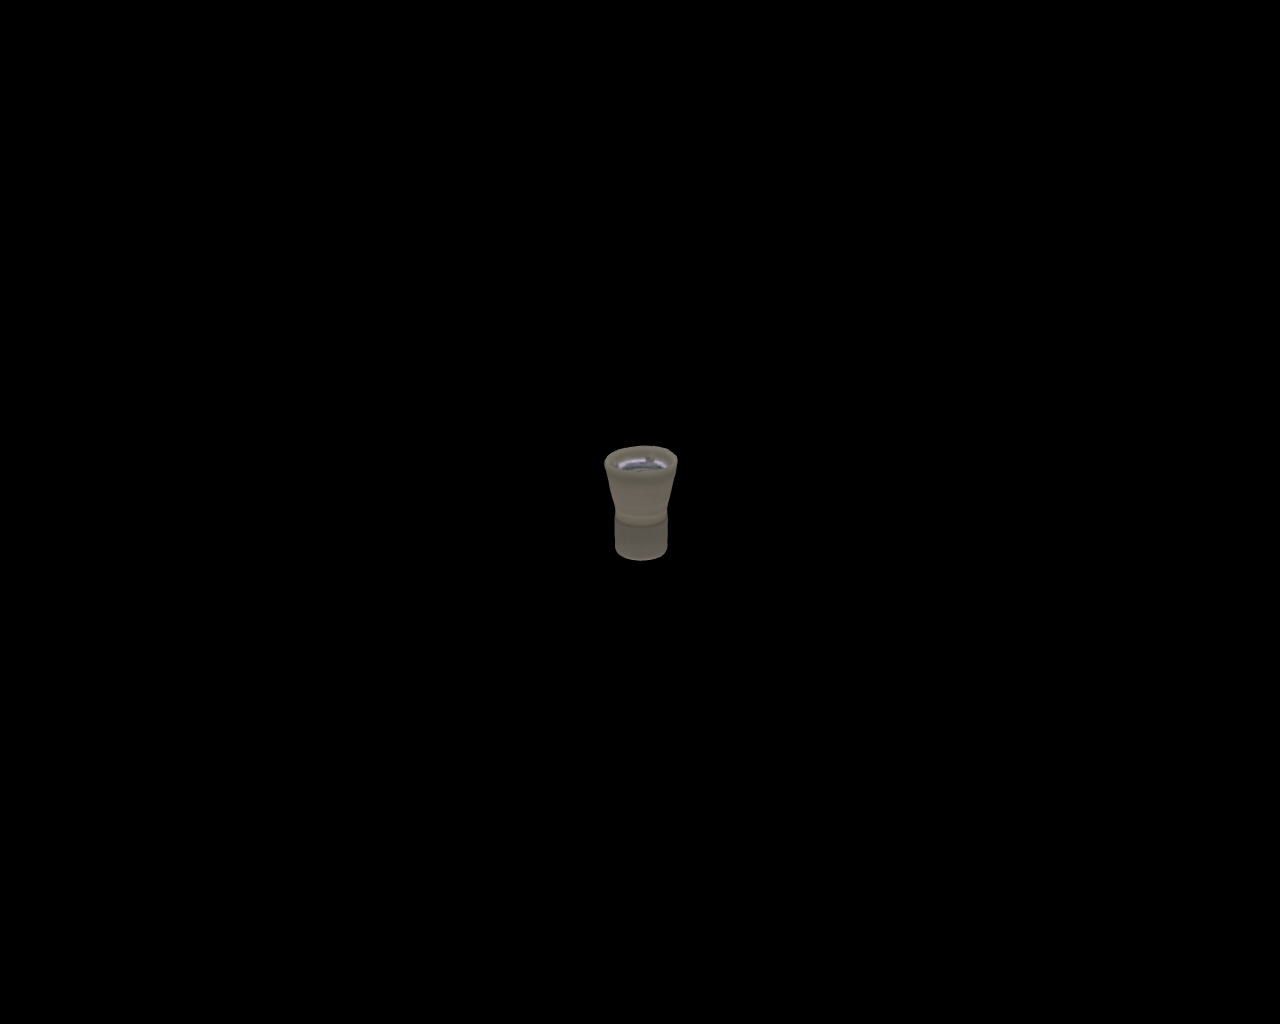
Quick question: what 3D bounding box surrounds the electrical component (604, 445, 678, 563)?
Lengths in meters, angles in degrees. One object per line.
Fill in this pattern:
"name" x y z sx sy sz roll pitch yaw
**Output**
"electrical component" 0.001 -0.003 0.650 0.044 0.065 0.044 0 24 0
